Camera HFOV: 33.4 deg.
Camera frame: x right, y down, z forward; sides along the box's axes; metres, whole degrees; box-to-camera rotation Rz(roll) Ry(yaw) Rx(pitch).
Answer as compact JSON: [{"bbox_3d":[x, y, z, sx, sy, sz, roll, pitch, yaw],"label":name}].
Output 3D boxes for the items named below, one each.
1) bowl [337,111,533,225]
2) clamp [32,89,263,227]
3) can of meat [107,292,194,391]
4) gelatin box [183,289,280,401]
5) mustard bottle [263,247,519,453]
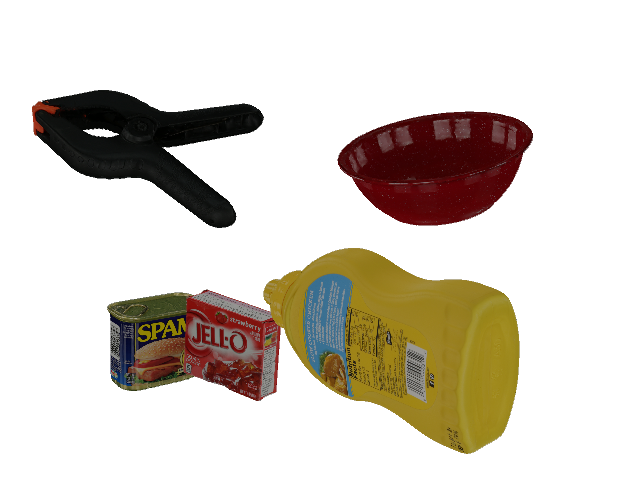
[{"bbox_3d":[0.098,-0.056,0.891,0.162,0.055,0.162,-10,24,4],"label":"bowl"},{"bbox_3d":[-0.126,-0.079,0.801,0.171,0.039,0.120,21,43,2],"label":"clamp"},{"bbox_3d":[-0.177,0.109,1.151,0.101,0.084,0.058,-8,19,-36],"label":"can of meat"},{"bbox_3d":[-0.078,0.090,0.928,0.089,0.073,0.030,16,20,32],"label":"gelatin box"},{"bbox_3d":[0.032,0.056,0.668,0.058,0.096,0.192,-19,26,-40],"label":"mustard bottle"}]
